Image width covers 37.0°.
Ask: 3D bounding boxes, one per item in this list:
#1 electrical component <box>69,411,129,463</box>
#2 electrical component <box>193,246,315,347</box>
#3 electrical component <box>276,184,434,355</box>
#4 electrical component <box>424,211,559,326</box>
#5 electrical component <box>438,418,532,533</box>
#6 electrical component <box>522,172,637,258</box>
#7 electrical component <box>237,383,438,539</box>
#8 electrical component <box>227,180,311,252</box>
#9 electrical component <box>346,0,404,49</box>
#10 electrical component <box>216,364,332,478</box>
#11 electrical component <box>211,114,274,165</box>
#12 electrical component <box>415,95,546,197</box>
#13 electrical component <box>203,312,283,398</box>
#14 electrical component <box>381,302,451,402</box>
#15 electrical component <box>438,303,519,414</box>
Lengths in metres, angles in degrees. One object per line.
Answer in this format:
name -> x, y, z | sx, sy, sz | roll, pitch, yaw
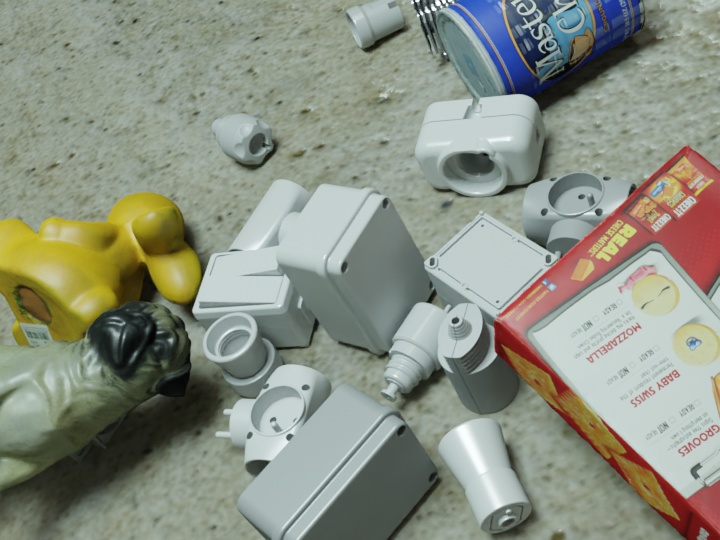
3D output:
electrical component -> -0.220, 0.105, 0.853 | 0.064, 0.042, 0.081 | 14, 59, 33
electrical component -> -0.075, 0.020, 0.841 | 0.096, 0.061, 0.061 | -4, 51, 23
electrical component -> 0.000, 0.000, 0.786 | 0.057, 0.113, 0.078 | 12, 58, 37
electrical component -> 0.096, 0.009, 0.767 | 0.062, 0.061, 0.096 | -42, 47, -12
electrical component -> 0.082, 0.133, 0.683 | 0.044, 0.044, 0.065 | -26, 50, 3
electrical component -> 0.157, -0.028, 0.780 | 0.077, 0.044, 0.079 | 2, 53, 27
electrical component -> -0.012, 0.141, 0.695 | 0.113, 0.078, 0.057 | -47, 45, -16
electrical component -> -0.058, -0.030, 0.889 | 0.079, 0.043, 0.077 | 12, 58, 33
electrical component -> 0.015, -0.240, 1.038 | 0.046, 0.040, 0.040 | -25, 45, -4
electrical component -> -0.067, 0.111, 0.771 | 0.079, 0.044, 0.077 | -2, 52, 25
electrical component -> -0.113, -0.124, 0.997 | 0.062, 0.043, 0.043 | 27, 67, 41
electrical component -> 0.096, -0.099, 0.865 | 0.095, 0.053, 0.059 | -2, 52, 25
electrical component -> -0.087, 0.065, 0.812 | 0.045, 0.055, 0.045 | -14, 47, 15
electrical component -> 0.040, 0.059, 0.766 | 0.040, 0.040, 0.078 | 18, 62, 36
electrical component -> 0.076, 0.057, 0.722 | 0.043, 0.081, 0.043 | -14, 48, 15
